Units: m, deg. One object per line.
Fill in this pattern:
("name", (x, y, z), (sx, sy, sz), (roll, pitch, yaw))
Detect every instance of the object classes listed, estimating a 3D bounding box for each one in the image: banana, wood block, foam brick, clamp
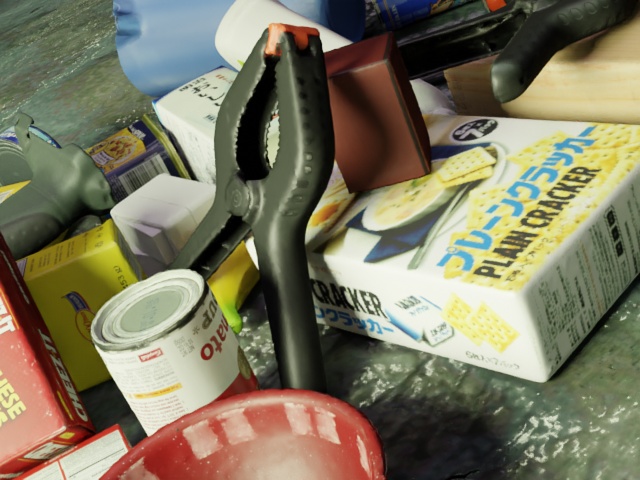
("banana", (-0.022, -0.003, 0.749), (0.070, 0.037, 0.197), (24, 52, 28))
("wood block", (0.194, -0.096, 0.685), (0.207, 0.090, 0.090), (10, 42, 46))
("foam brick", (0.031, -0.076, 0.641), (0.051, 0.078, 0.053), (-16, 26, 15))
("clamp", (0.127, -0.135, 0.664), (0.171, 0.039, 0.120), (-33, 34, -28))
("clamp", (-0.029, -0.015, 0.611), (0.036, 0.210, 0.165), (-3, 29, -40))

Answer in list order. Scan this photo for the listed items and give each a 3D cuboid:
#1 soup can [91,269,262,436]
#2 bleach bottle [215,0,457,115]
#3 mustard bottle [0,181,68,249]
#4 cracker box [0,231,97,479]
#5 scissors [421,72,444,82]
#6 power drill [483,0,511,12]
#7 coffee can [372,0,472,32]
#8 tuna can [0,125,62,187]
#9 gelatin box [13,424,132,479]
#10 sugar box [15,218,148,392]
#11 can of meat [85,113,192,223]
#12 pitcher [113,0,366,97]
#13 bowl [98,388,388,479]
("soup can", (-0.072, 0.075, 0.575), (0.068, 0.102, 0.068), (-18, 28, 10))
("bleach bottle", (0.020, -0.124, 0.833), (0.068, 0.102, 0.251), (-55, 41, 0))
("mustard bottle", (-0.317, -0.006, 0.948), (0.192, 0.058, 0.096), (-7, 36, 27))
("cracker box", (-0.262, 0.091, 0.615), (0.213, 0.164, 0.072), (-29, -14, -2))
("scissors", (0.066, -0.124, 0.909), (0.202, 0.016, 0.096), (-9, 33, 26))
("power drill", (0.232, -0.228, 0.920), (0.184, 0.057, 0.188), (-27, 28, -6))
("coffee can", (0.111, -0.274, 1.045), (0.140, 0.103, 0.103), (-20, 28, 8))
("tuna can", (-0.267, -0.063, 0.982), (0.086, 0.086, 0.033), (0, 34, 37))
("gelatin box", (-0.125, 0.145, 0.570), (0.073, 0.030, 0.089), (-28, 27, -13))
("sugar box", (-0.194, 0.064, 0.697), (0.176, 0.093, 0.048), (-25, 26, -1))
("can of meat", (-0.167, -0.059, 0.930), (0.084, 0.057, 0.102), (-30, 28, -9))
("pitcher", (-0.076, -0.227, 1.096), (0.243, 0.145, 0.149), (-3, 46, 27))
("bowl", (-0.038, 0.141, 0.482), (0.162, 0.055, 0.162), (-18, 28, 10))
